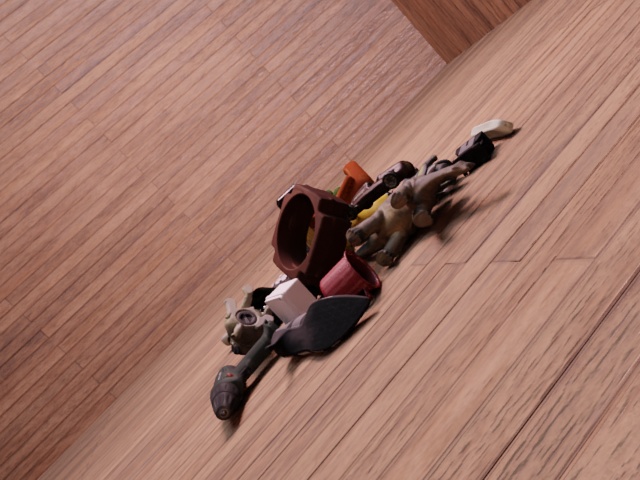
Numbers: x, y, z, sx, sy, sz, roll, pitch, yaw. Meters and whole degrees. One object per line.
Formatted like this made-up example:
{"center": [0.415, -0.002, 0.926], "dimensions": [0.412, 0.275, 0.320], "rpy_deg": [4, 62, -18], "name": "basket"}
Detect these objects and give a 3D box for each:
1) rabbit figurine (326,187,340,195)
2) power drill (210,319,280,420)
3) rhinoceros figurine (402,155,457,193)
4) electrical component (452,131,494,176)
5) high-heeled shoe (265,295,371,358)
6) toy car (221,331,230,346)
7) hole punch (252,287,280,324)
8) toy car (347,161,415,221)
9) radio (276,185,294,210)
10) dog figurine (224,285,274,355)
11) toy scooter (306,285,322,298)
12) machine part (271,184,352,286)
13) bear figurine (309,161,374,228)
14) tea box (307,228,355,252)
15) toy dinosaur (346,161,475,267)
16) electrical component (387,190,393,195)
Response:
{"center": [0.065, -0.074, 1.594], "dimensions": [0.121, 0.159, 0.170], "rpy_deg": [-61, 1, -33], "name": "rabbit figurine"}
{"center": [-0.144, 0.267, 1.116], "dimensions": [0.207, 0.086, 0.232], "rpy_deg": [-54, 7, -11], "name": "power drill"}
{"center": [0.238, -0.130, 1.193], "dimensions": [0.112, 0.073, 0.190], "rpy_deg": [-42, 6, -22], "name": "rhinoceros figurine"}
{"center": [0.335, -0.194, 1.161], "dimensions": [0.075, 0.047, 0.119], "rpy_deg": [-36, 13, 40], "name": "electrical component"}
{"center": [0.005, 0.160, 1.002], "dimensions": [0.249, 0.086, 0.145], "rpy_deg": [-26, -11, 21], "name": "high-heeled shoe"}
{"center": [-0.211, 0.242, 1.584], "dimensions": [0.202, 0.056, 0.073], "rpy_deg": [-42, 9, 20], "name": "toy car"}
{"center": [-0.135, 0.191, 1.439], "dimensions": [0.116, 0.092, 0.142], "rpy_deg": [-3, 29, 33], "name": "hole punch"}
{"center": [0.122, -0.108, 1.170], "dimensions": [0.202, 0.053, 0.089], "rpy_deg": [-36, 2, 43], "name": "toy car"}
{"center": [-0.028, -0.048, 1.553], "dimensions": [0.073, 0.229, 0.131], "rpy_deg": [-41, 4, -6], "name": "radio"}
{"center": [-0.184, 0.231, 1.290], "dimensions": [0.172, 0.121, 0.190], "rpy_deg": [-35, -30, -55], "name": "dog figurine"}
{"center": [-0.040, 0.120, 1.312], "dimensions": [0.135, 0.075, 0.184], "rpy_deg": [-35, 9, 45], "name": "toy scooter"}
{"center": [-0.022, -0.012, 1.206], "dimensions": [0.202, 0.087, 0.200], "rpy_deg": [36, 112, 58], "name": "machine part"}
{"center": [0.059, -0.086, 1.355], "dimensions": [0.196, 0.120, 0.132], "rpy_deg": [-43, 24, 8], "name": "bear figurine"}
{"center": [-0.003, -0.004, 1.411], "dimensions": [0.068, 0.169, 0.098], "rpy_deg": [-50, 9, -36], "name": "tea box"}
{"center": [0.155, -0.038, 1.093], "dimensions": [0.198, 0.105, 0.471], "rpy_deg": [-41, 0, -39], "name": "toy dinosaur"}
{"center": [0.120, -0.107, 1.474], "dimensions": [0.115, 0.134, 0.058], "rpy_deg": [-46, -34, -29], "name": "electrical component"}
